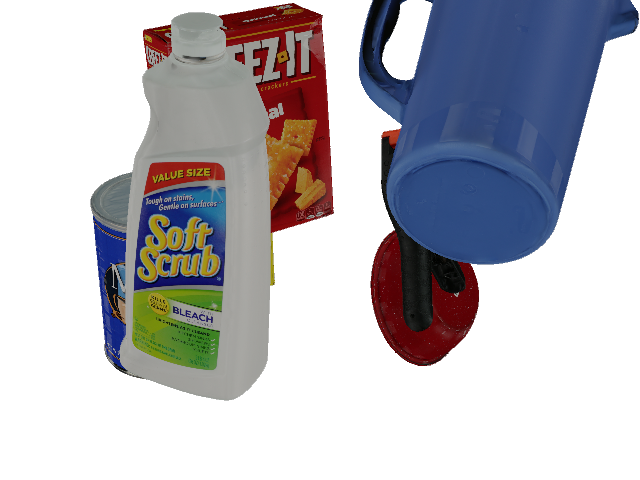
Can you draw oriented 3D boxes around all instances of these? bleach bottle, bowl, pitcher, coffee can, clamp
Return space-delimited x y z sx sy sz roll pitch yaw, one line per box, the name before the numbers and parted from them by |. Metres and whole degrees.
bleach bottle | -0.081 -0.020 0.667 0.103 0.251 0.068 15 35 19
bowl | 0.130 0.059 1.199 0.055 0.162 0.161 -12 -8 43
pitcher | 0.112 -0.107 0.729 0.149 0.242 0.145 -22 -55 41
coffee can | -0.129 0.026 0.864 0.103 0.140 0.103 1 29 -1
clamp | 0.082 -0.008 0.919 0.039 0.171 0.120 -14 18 22

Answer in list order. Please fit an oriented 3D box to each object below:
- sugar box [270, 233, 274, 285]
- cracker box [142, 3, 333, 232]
sugar box | -0.088 -0.037 1.331 0.048 0.176 0.093 -9 24 -11
cracker box | -0.074 -0.109 1.045 0.164 0.214 0.072 -16 28 -25
